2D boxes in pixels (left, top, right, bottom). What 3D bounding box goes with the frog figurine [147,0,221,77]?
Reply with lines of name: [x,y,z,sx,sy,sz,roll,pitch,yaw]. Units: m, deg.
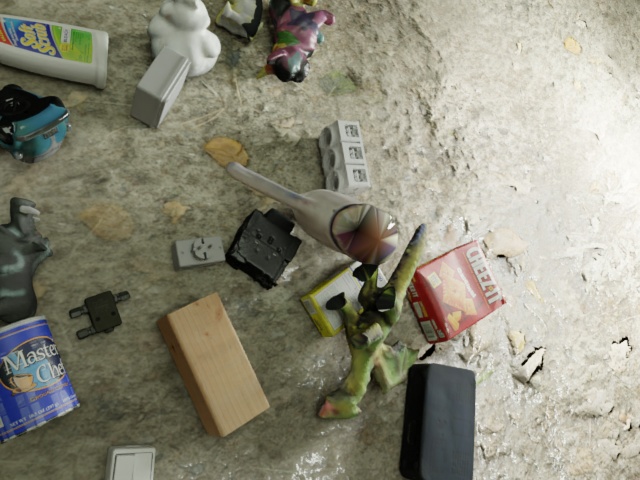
frog figurine: [-0.251,-0.388,0.975,0.136,0.157,0.125,24,65,-20]

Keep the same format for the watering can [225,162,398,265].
watering can: [0.003,-0.048,0.950,0.345,0.226,0.104,23,92,-36]

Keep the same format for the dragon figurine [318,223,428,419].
dragon figurine: [0.132,0.176,1.006,0.417,0.123,0.238,-43,128,-29]
